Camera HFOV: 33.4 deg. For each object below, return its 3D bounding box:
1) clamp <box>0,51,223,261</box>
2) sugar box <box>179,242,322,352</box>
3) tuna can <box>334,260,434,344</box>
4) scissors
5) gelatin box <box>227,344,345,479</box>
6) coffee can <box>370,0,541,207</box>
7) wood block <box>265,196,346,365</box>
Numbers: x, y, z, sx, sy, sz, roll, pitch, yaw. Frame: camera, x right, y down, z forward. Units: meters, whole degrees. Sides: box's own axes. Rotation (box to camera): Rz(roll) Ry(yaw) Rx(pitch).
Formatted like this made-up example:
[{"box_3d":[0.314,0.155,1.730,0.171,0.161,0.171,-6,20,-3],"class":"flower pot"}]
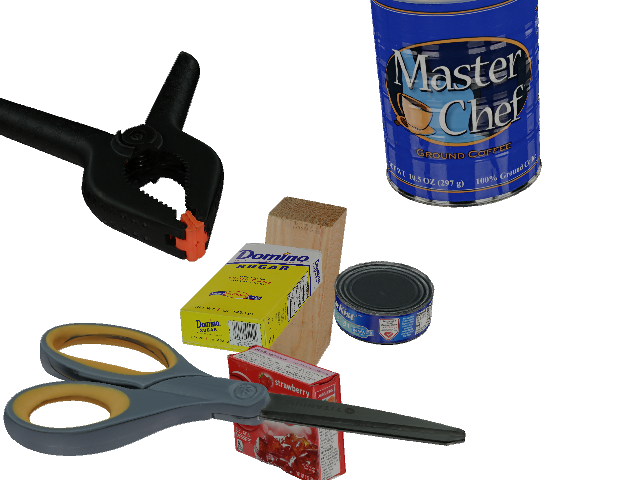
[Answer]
[{"box_3d":[-0.119,-0.064,0.737,0.164,0.036,0.210,-24,48,-26],"class":"clamp"},{"box_3d":[-0.068,0.056,1.122,0.093,0.048,0.176,6,27,17],"class":"sugar box"},{"box_3d":[0.054,0.053,0.920,0.086,0.034,0.086,1,29,-1],"class":"tuna can"},{"box_3d":[-0.049,0.078,0.459,0.202,0.016,0.096,15,31,24],"class":"scissors"},{"box_3d":[-0.025,0.118,0.726,0.030,0.073,0.089,-18,21,-41],"class":"gelatin box"},{"box_3d":[0.086,-0.107,0.670,0.103,0.140,0.103,-6,32,4],"class":"coffee can"},{"box_3d":[-0.028,0.056,1.454,0.090,0.206,0.090,11,21,11],"class":"wood block"}]
